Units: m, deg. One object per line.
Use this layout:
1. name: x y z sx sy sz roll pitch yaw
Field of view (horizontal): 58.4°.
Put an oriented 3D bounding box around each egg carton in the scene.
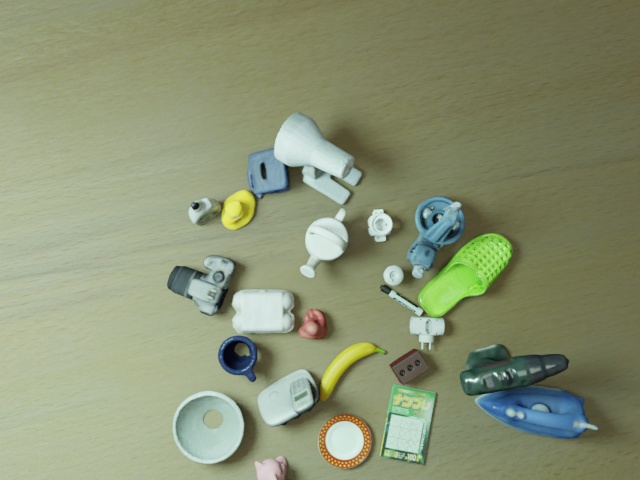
1. egg carton: -0.136 0.172 1.381 0.150 0.069 0.107 -2 86 -2

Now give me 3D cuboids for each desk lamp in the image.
1. desk lamp: 0.002 -0.190 1.335 0.203 0.213 0.118 31 86 1

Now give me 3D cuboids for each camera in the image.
1. camera: -0.286 0.096 1.366 0.137 0.100 0.143 21 86 0

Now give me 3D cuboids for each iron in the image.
1. iron: 0.509 0.411 1.349 0.258 0.141 0.119 8 86 -1

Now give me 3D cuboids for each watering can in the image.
1. watering can: 0.014 0.006 1.333 0.101 0.194 0.173 8 86 -1

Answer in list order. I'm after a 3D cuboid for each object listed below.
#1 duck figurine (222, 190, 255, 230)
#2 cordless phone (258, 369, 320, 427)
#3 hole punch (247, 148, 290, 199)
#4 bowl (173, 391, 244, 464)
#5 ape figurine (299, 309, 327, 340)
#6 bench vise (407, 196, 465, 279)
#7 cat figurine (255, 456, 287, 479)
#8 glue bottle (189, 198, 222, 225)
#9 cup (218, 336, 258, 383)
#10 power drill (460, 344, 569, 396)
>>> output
1. duck figurine: -0.201 -0.076 1.386 0.077 0.086 0.104 33 86 1
2. cordless phone: -0.072 0.374 1.313 0.147 0.185 0.094 -32 88 -3
3. hole punch: -0.126 -0.163 1.391 0.101 0.091 0.109 -9 87 -2
4. bowl: -0.259 0.437 1.359 0.167 0.074 0.167 0 86 -2
5. ape figurine: -0.017 0.208 1.371 0.078 0.092 0.076 -35 88 -3
6. bench vise: 0.281 -0.011 1.329 0.121 0.219 0.207 5 86 -1
7. cat figurine: -0.105 0.561 1.334 0.067 0.117 0.128 -21 87 -2
8. glue bottle: -0.278 -0.072 1.340 0.078 0.173 0.037 -33 87 -3
9. cup: -0.183 0.280 1.361 0.092 0.095 0.118 -33 88 -3
10. power drill: 0.425 0.295 1.320 0.229 0.208 0.076 -16 87 -2
